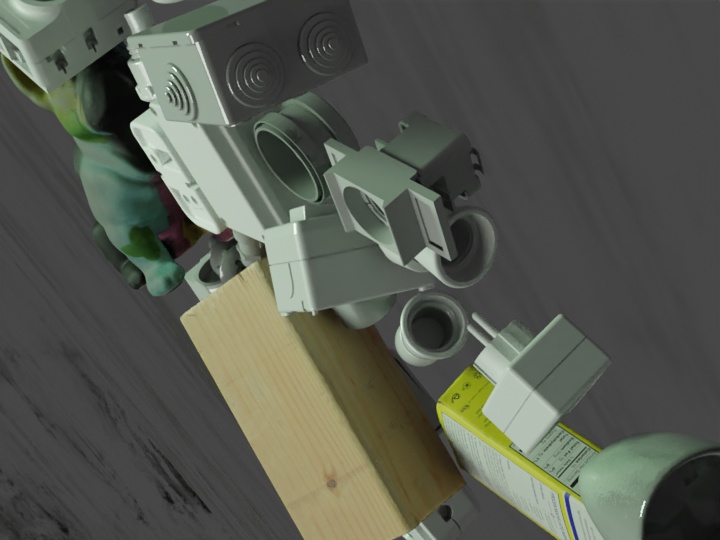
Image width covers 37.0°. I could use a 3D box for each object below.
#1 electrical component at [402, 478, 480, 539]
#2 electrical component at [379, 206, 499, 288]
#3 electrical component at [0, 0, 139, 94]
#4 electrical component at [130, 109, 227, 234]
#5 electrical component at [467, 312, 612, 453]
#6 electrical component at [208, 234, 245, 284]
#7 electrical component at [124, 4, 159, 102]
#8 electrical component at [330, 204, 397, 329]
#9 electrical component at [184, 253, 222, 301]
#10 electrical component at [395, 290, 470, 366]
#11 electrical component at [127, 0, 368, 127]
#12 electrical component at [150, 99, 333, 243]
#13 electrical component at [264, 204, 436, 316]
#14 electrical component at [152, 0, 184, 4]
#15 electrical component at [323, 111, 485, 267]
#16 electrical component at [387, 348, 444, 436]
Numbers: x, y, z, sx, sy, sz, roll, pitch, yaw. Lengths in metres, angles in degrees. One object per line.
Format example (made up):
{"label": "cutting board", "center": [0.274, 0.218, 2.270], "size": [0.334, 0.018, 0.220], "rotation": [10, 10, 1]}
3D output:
{"label": "electrical component", "center": [0.062, 0.206, 0.953], "size": [0.053, 0.059, 0.095], "rotation": [50, 161, -6]}
{"label": "electrical component", "center": [0.041, -0.018, 0.584], "size": [0.055, 0.045, 0.045], "rotation": [24, 150, 51]}
{"label": "electrical component", "center": [-0.237, -0.207, 0.754], "size": [0.150, 0.089, 0.061], "rotation": [40, 159, 23]}
{"label": "electrical component", "center": [-0.110, -0.082, 0.768], "size": [0.054, 0.059, 0.095], "rotation": [23, 149, 51]}
{"label": "electrical component", "center": [0.091, 0.053, 0.612], "size": [0.076, 0.047, 0.083], "rotation": [43, 161, 14]}
{"label": "electrical component", "center": [-0.110, -0.013, 0.931], "size": [0.062, 0.048, 0.048], "rotation": [38, 160, 48]}
{"label": "electrical component", "center": [-0.138, -0.148, 0.726], "size": [0.048, 0.048, 0.062], "rotation": [19, 138, 56]}
{"label": "electrical component", "center": [0.000, 0.000, 0.714], "size": [0.079, 0.043, 0.077], "rotation": [9, 139, 49]}
{"label": "electrical component", "center": [-0.114, 0.016, 0.984], "size": [0.089, 0.050, 0.055], "rotation": [25, 150, 50]}
{"label": "electrical component", "center": [0.044, 0.042, 0.703], "size": [0.044, 0.044, 0.065], "rotation": [46, 166, 6]}
{"label": "electrical component", "center": [-0.055, -0.109, 0.537], "size": [0.100, 0.100, 0.048], "rotation": [16, 130, 58]}
{"label": "electrical component", "center": [-0.077, -0.079, 0.706], "size": [0.078, 0.057, 0.113], "rotation": [23, 149, 52]}
{"label": "electrical component", "center": [-0.001, -0.012, 0.637], "size": [0.062, 0.096, 0.061], "rotation": [173, 85, -67]}
{"label": "electrical component", "center": [-0.111, -0.185, 0.598], "size": [0.040, 0.040, 0.078], "rotation": [32, 155, 39]}
{"label": "electrical component", "center": [0.024, -0.044, 0.542], "size": [0.081, 0.064, 0.042], "rotation": [33, 156, 39]}
{"label": "electrical component", "center": [0.016, 0.106, 0.854], "size": [0.096, 0.062, 0.061], "rotation": [52, 161, -10]}
